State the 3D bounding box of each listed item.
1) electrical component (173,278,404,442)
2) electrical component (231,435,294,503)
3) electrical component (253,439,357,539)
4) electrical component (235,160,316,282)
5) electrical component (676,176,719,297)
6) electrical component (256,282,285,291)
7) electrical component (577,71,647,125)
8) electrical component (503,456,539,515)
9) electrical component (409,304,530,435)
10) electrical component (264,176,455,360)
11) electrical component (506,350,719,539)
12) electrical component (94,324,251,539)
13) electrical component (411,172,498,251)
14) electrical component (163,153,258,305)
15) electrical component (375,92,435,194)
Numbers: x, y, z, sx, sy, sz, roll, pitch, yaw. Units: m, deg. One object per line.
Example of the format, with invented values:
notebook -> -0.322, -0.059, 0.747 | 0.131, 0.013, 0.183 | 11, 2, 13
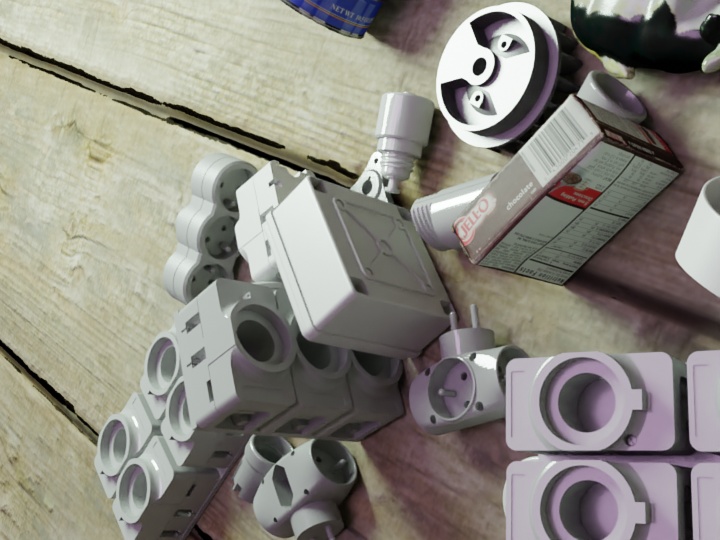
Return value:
electrical component -> -0.046, 0.065, 0.758 | 0.062, 0.150, 0.089 | -37, 55, 37
electrical component -> -0.078, 0.158, 0.855 | 0.046, 0.040, 0.040 | -60, 44, 27
electrical component -> -0.036, 0.177, 0.800 | 0.077, 0.043, 0.079 | -47, 50, 30
electrical component -> -0.064, -0.034, 0.879 | 0.056, 0.050, 0.089 | -35, 56, 37
electrical component -> 0.212, -0.010, 0.537 | 0.099, 0.099, 0.064 | 45, 120, 44
electrical component -> -0.083, 0.044, 0.859 | 0.080, 0.080, 0.051 | -30, 65, 40
electrical component -> 0.141, -0.086, 0.674 | 0.065, 0.044, 0.044 | -52, 47, 33
electrical component -> 0.118, 0.137, 0.637 | 0.055, 0.047, 0.055 | -14, 70, 45
electrical component -> 0.072, 0.062, 0.709 | 0.077, 0.044, 0.079 | -24, 63, 42
electrical component -> 0.000, 0.000, 0.756 | 0.056, 0.109, 0.108 | -43, 52, 29
electrical component -> 0.169, 0.095, 0.544 | 0.186, 0.060, 0.105 | -6, 76, 30
electrical component -> -0.159, 0.138, 0.932 | 0.186, 0.060, 0.105 | -57, 46, 22
electrical component -> 0.070, -0.037, 0.736 | 0.081, 0.043, 0.043 | -15, 70, 45
electrical component -> -0.141, -0.038, 0.962 | 0.074, 0.052, 0.138 | 24, 98, 48
electrical component -> 0.031, -0.096, 0.797 | 0.040, 0.040, 0.078 | 7, 86, 48
